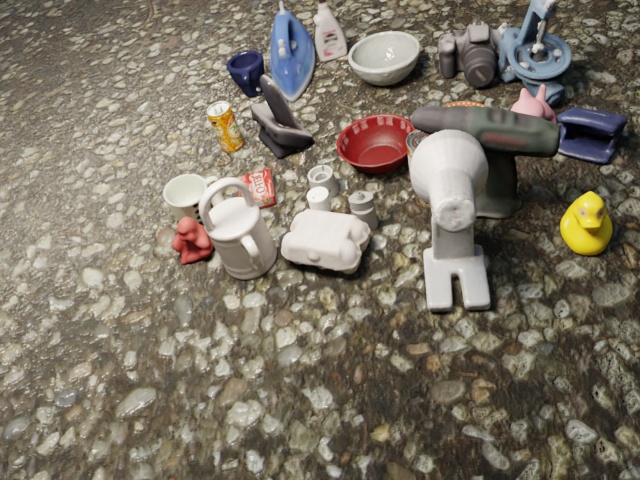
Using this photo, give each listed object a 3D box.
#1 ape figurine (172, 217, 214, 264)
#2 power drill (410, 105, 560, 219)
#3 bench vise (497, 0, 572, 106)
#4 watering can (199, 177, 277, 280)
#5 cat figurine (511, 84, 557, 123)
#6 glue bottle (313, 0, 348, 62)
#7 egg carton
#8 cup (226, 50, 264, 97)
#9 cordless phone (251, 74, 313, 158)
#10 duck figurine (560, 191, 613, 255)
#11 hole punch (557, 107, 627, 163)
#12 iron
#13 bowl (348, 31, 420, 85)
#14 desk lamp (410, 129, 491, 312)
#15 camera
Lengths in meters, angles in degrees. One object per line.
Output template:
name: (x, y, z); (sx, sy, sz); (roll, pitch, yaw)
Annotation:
ape figurine: (-0.238, -0.005, 1.063); (0.077, 0.092, 0.076); (21, 57, 31)
power drill: (0.272, -0.133, 0.952); (0.229, 0.209, 0.075); (2, 50, 18)
bench vise: (0.409, -0.396, 1.143); (0.122, 0.220, 0.206); (-35, 49, -15)
watering can: (-0.153, -0.030, 0.991); (0.172, 0.194, 0.101); (23, 59, 32)
cat figurine: (0.396, -0.240, 1.076); (0.067, 0.118, 0.128); (23, 59, 32)
glue bottle: (0.017, -0.528, 1.406); (0.078, 0.173, 0.037); (-19, 47, -2)
egg carton: (0.009, 0.004, 1.000); (0.150, 0.069, 0.107); (9, 52, 23)
cup: (-0.170, -0.390, 1.389); (0.091, 0.095, 0.117); (-14, 47, 4)
cordless phone: (-0.097, -0.282, 1.208); (0.094, 0.185, 0.147); (-35, 49, -15)
duck figurine: (0.425, -0.040, 0.909); (0.077, 0.086, 0.104); (1, 49, 17)
hole punch: (0.490, -0.208, 1.039); (0.108, 0.091, 0.101); (21, 58, 31)
iron: (-0.080, -0.467, 1.401); (0.118, 0.142, 0.258); (-10, 47, 8)
bowl: (0.152, -0.409, 1.329); (0.167, 0.075, 0.167); (-8, 47, 9)
desk lamp: (0.205, -0.032, 0.877); (0.117, 0.214, 0.203); (-6, 48, 11)
camera: (0.332, -0.404, 1.255); (0.143, 0.101, 0.137); (-2, 48, 14)
